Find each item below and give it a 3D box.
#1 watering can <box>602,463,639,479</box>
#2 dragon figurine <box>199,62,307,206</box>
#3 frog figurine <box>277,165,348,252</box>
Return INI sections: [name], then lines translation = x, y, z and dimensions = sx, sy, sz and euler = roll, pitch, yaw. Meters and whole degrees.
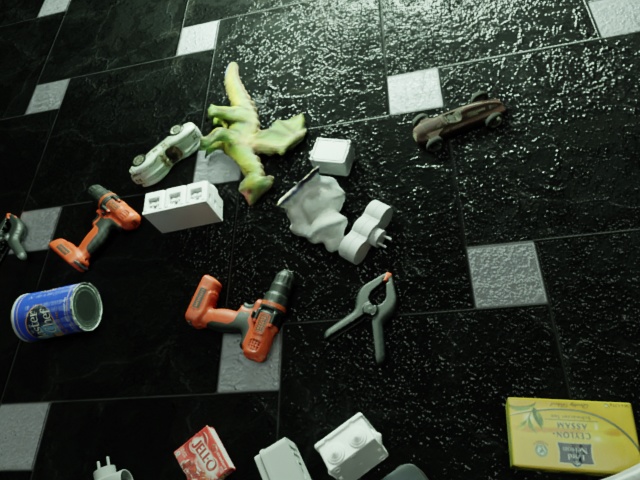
[watering can]
translation = 0.351, 0.382, 0.666
dimensions = 0.225, 0.103, 0.350
euler = 11, 82, 20
[dragon figurine]
translation = -0.151, -0.272, 1.239
dimensions = 0.243, 0.120, 0.419
euler = 8, 64, 2
[frog figurine]
translation = 0.003, -0.053, 1.062
dimensions = 0.139, 0.121, 0.159
euler = -42, 94, -19
